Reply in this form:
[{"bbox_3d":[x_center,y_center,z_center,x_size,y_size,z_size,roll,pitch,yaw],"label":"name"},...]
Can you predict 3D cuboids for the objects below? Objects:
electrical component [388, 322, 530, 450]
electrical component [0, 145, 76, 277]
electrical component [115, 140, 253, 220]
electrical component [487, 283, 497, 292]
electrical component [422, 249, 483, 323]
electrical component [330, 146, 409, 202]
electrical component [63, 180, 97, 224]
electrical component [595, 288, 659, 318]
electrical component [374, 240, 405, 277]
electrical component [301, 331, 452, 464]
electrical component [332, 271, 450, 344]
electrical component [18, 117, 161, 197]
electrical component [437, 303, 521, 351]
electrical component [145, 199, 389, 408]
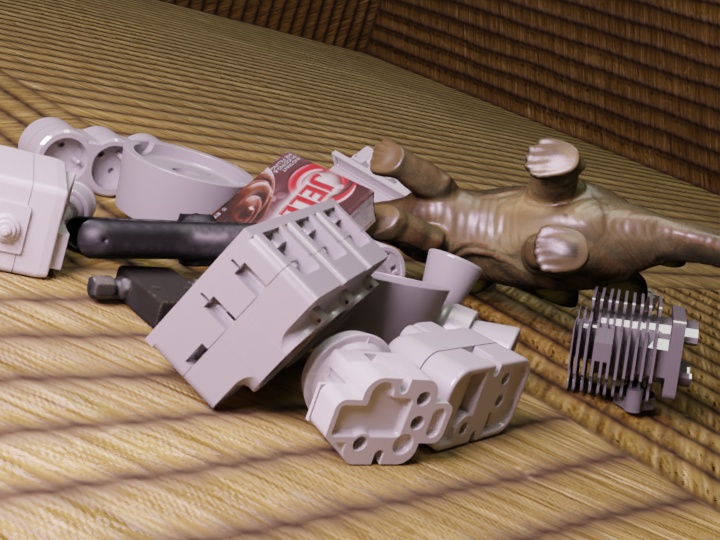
[{"bbox_3d":[0.053,0.069,0.662,0.059,0.053,0.095,28,17,33],"label":"electrical component"},{"bbox_3d":[-0.220,-0.037,0.699,0.061,0.061,0.096,13,16,-21],"label":"electrical component"},{"bbox_3d":[-0.146,-0.059,0.872,0.108,0.060,0.108,17,15,-5],"label":"electrical component"},{"bbox_3d":[0.116,-0.016,1.041,0.048,0.055,0.066,14,15,-16],"label":"electrical component"},{"bbox_3d":[0.061,0.022,0.818,0.044,0.065,0.044,23,-4,2],"label":"electrical component"},{"bbox_3d":[0.031,-0.074,1.086,0.063,0.078,0.121,-40,52,-23],"label":"electrical component"},{"bbox_3d":[-0.215,-0.044,0.786,0.035,0.035,0.061,17,18,-6],"label":"electrical component"},{"bbox_3d":[0.241,0.038,0.995,0.048,0.055,0.066,11,17,-27],"label":"electrical component"},{"bbox_3d":[0.000,0.000,0.850,0.055,0.055,0.047,5,16,-42],"label":"electrical component"},{"bbox_3d":[0.003,0.069,0.595,0.078,0.058,0.057,7,21,-35],"label":"electrical component"},{"bbox_3d":[0.008,0.022,0.757,0.099,0.064,0.099,17,15,-5],"label":"electrical component"},{"bbox_3d":[-0.230,-0.100,0.936,0.138,0.052,0.074,5,19,-41],"label":"electrical component"},{"bbox_3d":[0.082,0.053,0.773,0.055,0.045,0.045,22,15,13],"label":"electrical component"},{"bbox_3d":[-0.046,0.018,0.637,0.061,0.089,0.150,46,19,5],"label":"electrical component"}]
